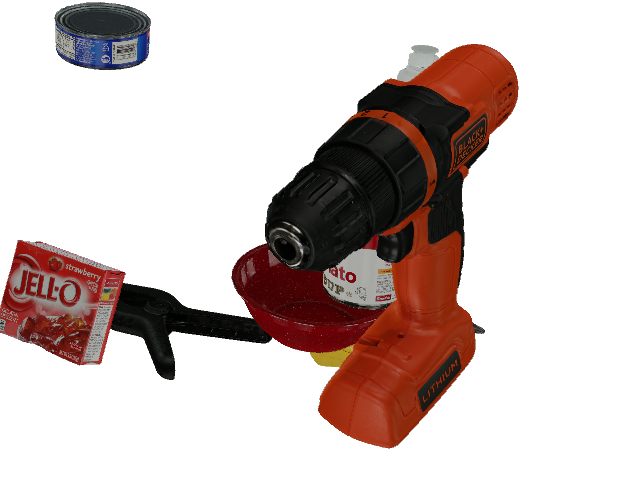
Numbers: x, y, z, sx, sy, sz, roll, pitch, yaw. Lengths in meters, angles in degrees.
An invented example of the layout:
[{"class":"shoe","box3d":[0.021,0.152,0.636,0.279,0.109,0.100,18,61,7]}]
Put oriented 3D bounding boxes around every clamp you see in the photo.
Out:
[{"class":"clamp","box3d":[-0.179,0.090,1.158,0.210,0.036,0.164,18,20,27]}]

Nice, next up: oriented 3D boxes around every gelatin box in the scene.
[{"class":"gelatin box","box3d":[-0.197,0.046,0.803,0.089,0.073,0.030,18,4,25]}]

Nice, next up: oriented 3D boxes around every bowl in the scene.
[{"class":"bowl","box3d":[-0.005,0.059,1.013,0.162,0.055,0.162,4,28,-3]}]

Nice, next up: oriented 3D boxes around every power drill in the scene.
[{"class":"power drill","box3d":[0.037,0.013,0.535,0.057,0.188,0.184,25,43,27]}]

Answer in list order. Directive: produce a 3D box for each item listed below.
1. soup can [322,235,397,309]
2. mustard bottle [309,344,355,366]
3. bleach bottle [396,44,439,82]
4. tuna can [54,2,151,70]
[{"class":"soup can","box3d":[0.038,-0.009,0.795,0.068,0.102,0.068,3,26,-2]},{"class":"mustard bottle","box3d":[0.038,0.069,1.387,0.096,0.192,0.058,-4,25,-17]},{"class":"bleach bottle","box3d":[0.098,-0.077,1.125,0.068,0.251,0.102,0,26,-8]},{"class":"tuna can","box3d":[-0.198,-0.187,0.973,0.086,0.034,0.086,6,31,-4]}]
